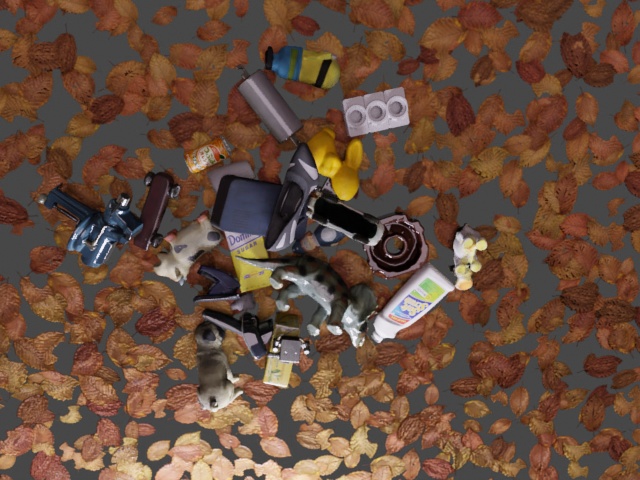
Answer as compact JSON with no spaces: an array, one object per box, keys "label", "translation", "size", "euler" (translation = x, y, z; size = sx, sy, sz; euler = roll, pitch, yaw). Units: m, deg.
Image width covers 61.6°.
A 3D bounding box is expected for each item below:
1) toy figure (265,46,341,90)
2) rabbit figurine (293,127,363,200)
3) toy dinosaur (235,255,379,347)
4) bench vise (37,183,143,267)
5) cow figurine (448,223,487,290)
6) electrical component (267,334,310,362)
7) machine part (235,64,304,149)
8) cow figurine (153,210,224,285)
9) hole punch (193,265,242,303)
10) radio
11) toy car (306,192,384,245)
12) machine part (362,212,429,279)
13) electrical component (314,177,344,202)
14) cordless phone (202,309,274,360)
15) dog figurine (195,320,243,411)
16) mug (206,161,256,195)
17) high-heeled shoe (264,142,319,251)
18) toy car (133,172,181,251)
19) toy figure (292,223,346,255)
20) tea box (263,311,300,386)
[{"label":"toy figure","translation":[-0.041,-0.411,1.277],"size":[0.180,0.082,0.089],"euler":[3,116,-10]},{"label":"rabbit figurine","translation":[0.034,-0.179,1.318],"size":[0.162,0.122,0.173],"euler":[-41,88,-14]},{"label":"toy dinosaur","translation":[-0.007,0.117,1.370],"size":[0.405,0.192,0.131],"euler":[44,139,-3]},{"label":"bench vise","translation":[-0.561,-0.054,1.290],"size":[0.240,0.129,0.223],"euler":[34,125,-6]},{"label":"cow figurine","translation":[0.376,0.045,1.408],"size":[0.068,0.098,0.167],"euler":[0,121,-9]},{"label":"electrical component","translation":[-0.077,0.271,1.347],"size":[0.102,0.045,0.078],"euler":[12,100,-6]},{"label":"machine part","translation":[-0.119,-0.319,1.294],"size":[0.079,0.079,0.243],"euler":[-38,101,5]},{"label":"cow figurine","translation":[-0.334,0.026,1.358],"size":[0.195,0.085,0.127],"euler":[-33,101,0]},{"label":"hole punch","translation":[-0.261,0.113,1.361],"size":[0.116,0.142,0.092],"euler":[2,77,-17]},{"label":"radio","translation":[-0.139,-0.078,1.305],"size":[0.229,0.073,0.131],"euler":[6,100,-32]},{"label":"toy car","translation":[0.062,-0.052,1.329],"size":[0.202,0.056,0.073],"euler":[25,91,-6]},{"label":"machine part","translation":[0.194,0.012,1.400],"size":[0.179,0.056,0.179],"euler":[-1,102,-2]},{"label":"electrical component","translation":[0.027,-0.132,1.373],"size":[0.094,0.021,0.063],"euler":[28,100,-9]},{"label":"cordless phone","translation":[-0.216,0.223,1.374],"size":[0.184,0.147,0.088],"euler":[23,95,-9]},{"label":"dog figurine","translation":[-0.283,0.321,1.385],"size":[0.121,0.172,0.190],"euler":[-17,111,-11]},{"label":"mug","translation":[-0.209,-0.142,1.328],"size":[0.107,0.081,0.109],"euler":[-30,99,-5]},{"label":"high-heeled shoe","translation":[-0.078,-0.092,1.225],"size":[0.086,0.145,0.248],"euler":[26,133,29]},{"label":"toy car","translation":[-0.414,-0.073,1.343],"size":[0.089,0.053,0.202],"euler":[22,102,7]},{"label":"toy figure","translation":[-0.003,-0.006,1.384],"size":[0.154,0.057,0.064],"euler":[-26,64,4]},{"label":"tea box","translation":[-0.102,0.287,1.422],"size":[0.068,0.098,0.169],"euler":[10,103,-6]}]
